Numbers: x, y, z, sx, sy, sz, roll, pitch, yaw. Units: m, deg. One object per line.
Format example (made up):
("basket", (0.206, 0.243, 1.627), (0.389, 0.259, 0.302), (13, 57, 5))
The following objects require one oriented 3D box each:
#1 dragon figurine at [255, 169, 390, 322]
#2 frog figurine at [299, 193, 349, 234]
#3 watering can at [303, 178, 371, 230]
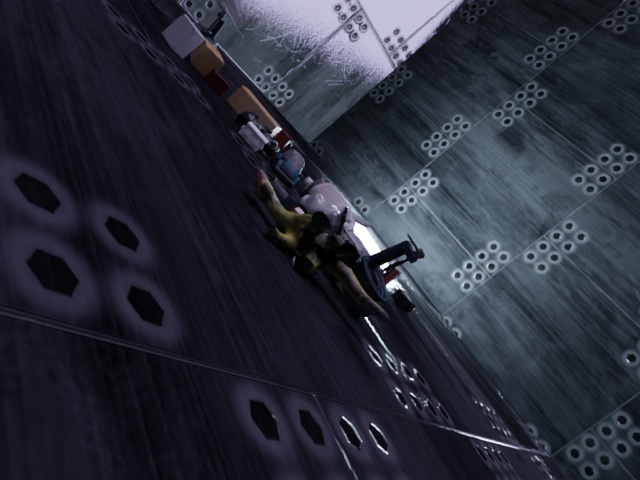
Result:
("dragon figurine", (-0.010, 0.011, 1.143), (0.407, 0.122, 0.244), (49, 1, -12))
("frog figurine", (0.005, -0.084, 1.671), (0.159, 0.121, 0.139), (14, 19, 2))
("watering can", (0.063, -0.122, 1.933), (0.227, 0.103, 0.347), (53, 21, 20))
